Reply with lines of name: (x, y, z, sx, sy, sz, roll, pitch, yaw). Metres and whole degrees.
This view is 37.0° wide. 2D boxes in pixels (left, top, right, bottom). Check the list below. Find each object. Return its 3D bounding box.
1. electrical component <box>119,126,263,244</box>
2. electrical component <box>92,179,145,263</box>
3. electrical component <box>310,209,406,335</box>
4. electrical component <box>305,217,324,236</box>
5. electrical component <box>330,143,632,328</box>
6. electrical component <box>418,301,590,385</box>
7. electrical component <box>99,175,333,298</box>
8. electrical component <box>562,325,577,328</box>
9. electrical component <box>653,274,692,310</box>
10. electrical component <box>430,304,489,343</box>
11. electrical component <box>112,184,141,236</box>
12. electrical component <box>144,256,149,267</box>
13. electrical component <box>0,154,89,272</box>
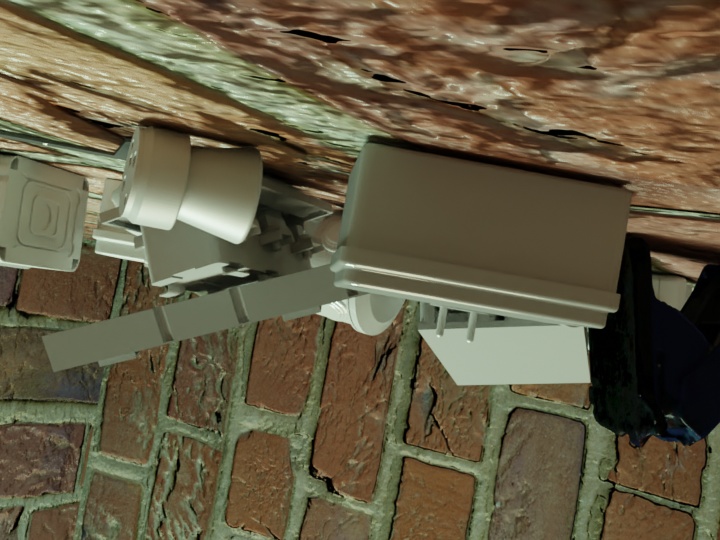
electrical component: (-0.076, -0.038, 0.483, 0.055, 0.045, 0.045, 11, 178, -19)
electrical component: (-0.164, -0.033, 0.866, 0.078, 0.057, 0.113, 10, 178, -1)
electrical component: (0.000, 0.000, 0.722, 0.051, 0.080, 0.080, 15, -179, 27)
electrical component: (-0.046, -0.023, 0.770, 0.066, 0.048, 0.055, 10, 171, -30)
electrical component: (0.046, -0.012, 0.456, 0.109, 0.056, 0.109, 10, 178, -3)
electrical component: (0.110, 0.035, 0.781, 0.105, 0.060, 0.186, -3, 162, 13)
electrical component: (-0.071, -0.018, 0.584, 0.079, 0.063, 0.121, -17, 168, 19)
electrical component: (0.104, 0.001, 0.598, 0.055, 0.055, 0.047, 12, -179, -44)
electrical component: (0.216, 0.035, 0.845, 0.061, 0.061, 0.096, 4, 178, -5)
electrical component: (0.064, 0.007, 0.658, 0.138, 0.073, 0.052, 10, 178, 0)
electrical component: (-0.116, -0.040, 0.650, 0.062, 0.043, 0.043, 6, 176, 40)
electrical component: (-0.097, -0.025, 0.719, 0.096, 0.061, 0.062, 8, 177, 45)
electrical component: (-0.256, -0.042, 0.794, 0.057, 0.078, 0.113, 6, 177, 15)
